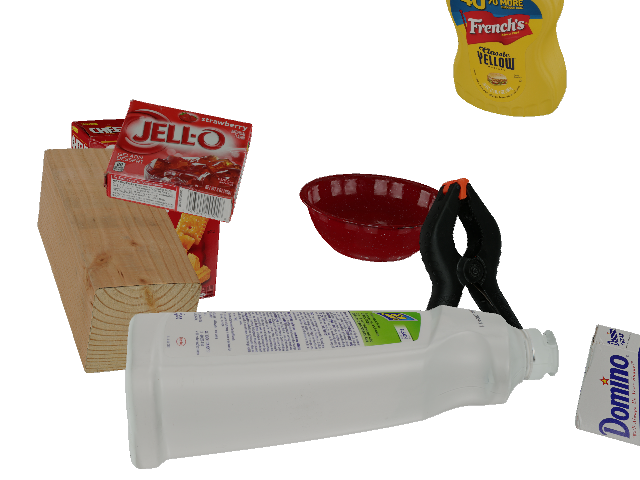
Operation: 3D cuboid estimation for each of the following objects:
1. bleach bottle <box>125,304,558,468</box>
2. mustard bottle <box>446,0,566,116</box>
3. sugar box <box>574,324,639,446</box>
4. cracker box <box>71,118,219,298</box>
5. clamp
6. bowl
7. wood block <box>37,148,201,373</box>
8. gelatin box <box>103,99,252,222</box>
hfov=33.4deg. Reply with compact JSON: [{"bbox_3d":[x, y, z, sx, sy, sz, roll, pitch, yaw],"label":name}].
[{"bbox_3d":[0.016,0.076,0.620,0.250,0.068,0.102,-3,20,-7],"label":"bleach bottle"},{"bbox_3d":[0.152,-0.190,0.881,0.096,0.058,0.191,17,-34,26],"label":"mustard bottle"},{"bbox_3d":[0.319,0.142,0.935,0.176,0.093,0.048,12,23,16],"label":"sugar box"},{"bbox_3d":[-0.199,-0.030,1.226,0.163,0.214,0.072,-7,24,-30],"label":"cracker box"},{"bbox_3d":[0.117,0.035,0.926,0.120,0.171,0.039,-14,-1,-33],"label":"clamp"},{"bbox_3d":[0.057,-0.020,1.119,0.162,0.055,0.162,4,21,-2],"label":"bowl"},{"bbox_3d":[-0.183,0.010,0.940,0.090,0.091,0.206,-3,37,-26],"label":"wood block"},{"bbox_3d":[-0.097,-0.056,0.737,0.089,0.073,0.030,12,-40,-2],"label":"gelatin box"}]
